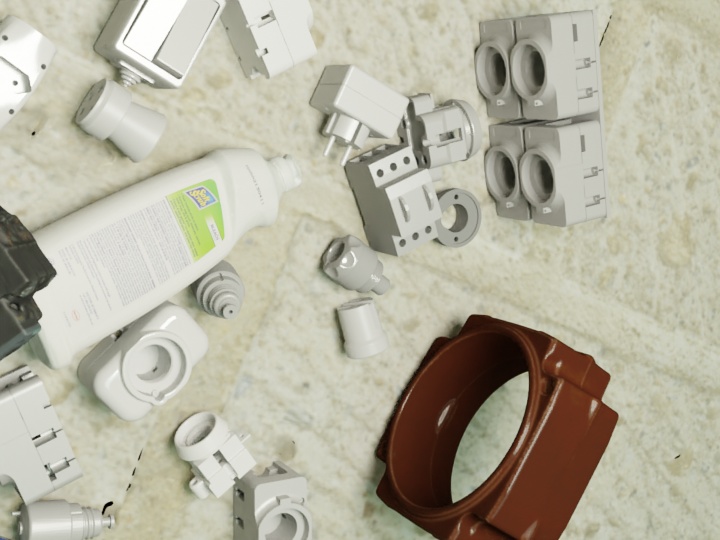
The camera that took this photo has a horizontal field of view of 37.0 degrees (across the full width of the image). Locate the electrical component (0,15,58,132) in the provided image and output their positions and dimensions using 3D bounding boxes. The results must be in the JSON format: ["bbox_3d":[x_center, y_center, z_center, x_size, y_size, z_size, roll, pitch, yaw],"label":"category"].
[{"bbox_3d":[-0.273,-0.151,0.773,0.079,0.043,0.077,37,80,-30],"label":"electrical component"}]

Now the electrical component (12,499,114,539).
[{"bbox_3d":[-0.236,0.203,0.857,0.078,0.040,0.040,3,97,-30],"label":"electrical component"}]

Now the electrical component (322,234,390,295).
[{"bbox_3d":[0.000,0.000,0.956,0.062,0.043,0.043,37,80,-31],"label":"electrical component"}]

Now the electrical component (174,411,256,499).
[{"bbox_3d":[-0.125,0.153,0.910,0.066,0.048,0.055,-41,123,-18],"label":"electrical component"}]

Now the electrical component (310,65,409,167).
[{"bbox_3d":[-0.008,-0.128,0.927,0.066,0.047,0.076,27,85,-30],"label":"electrical component"}]

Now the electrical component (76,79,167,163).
[{"bbox_3d":[-0.184,-0.115,0.829,0.055,0.045,0.045,34,81,-30],"label":"electrical component"}]

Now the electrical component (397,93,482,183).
[{"bbox_3d":[0.072,-0.122,0.969,0.057,0.058,0.078,-17,107,-23],"label":"electrical component"}]

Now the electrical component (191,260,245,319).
[{"bbox_3d":[-0.113,0.020,0.878,0.040,0.078,0.040,-7,112,-17],"label":"electrical component"}]

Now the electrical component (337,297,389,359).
[{"bbox_3d":[0.002,0.052,0.969,0.040,0.040,0.046,-22,103,-25],"label":"electrical component"}]

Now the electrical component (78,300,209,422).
[{"bbox_3d":[-0.171,0.071,0.860,0.095,0.059,0.053,-46,117,-15],"label":"electrical component"}]

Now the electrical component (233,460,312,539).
[{"bbox_3d":[-0.077,0.221,0.942,0.050,0.056,0.089,-5,101,-29],"label":"electrical component"}]

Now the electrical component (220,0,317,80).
[{"bbox_3d":[-0.076,-0.207,0.872,0.056,0.050,0.089,-31,113,-22],"label":"electrical component"}]

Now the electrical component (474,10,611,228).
[{"bbox_3d":[0.166,-0.139,0.991,0.060,0.105,0.186,-14,105,-27],"label":"electrical component"}]

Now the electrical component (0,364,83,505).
[{"bbox_3d":[-0.260,0.128,0.824,0.056,0.050,0.089,-26,110,-24],"label":"electrical component"}]

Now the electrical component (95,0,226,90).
[{"bbox_3d":[-0.155,-0.182,0.825,0.062,0.061,0.096,30,83,-30],"label":"electrical component"}]
